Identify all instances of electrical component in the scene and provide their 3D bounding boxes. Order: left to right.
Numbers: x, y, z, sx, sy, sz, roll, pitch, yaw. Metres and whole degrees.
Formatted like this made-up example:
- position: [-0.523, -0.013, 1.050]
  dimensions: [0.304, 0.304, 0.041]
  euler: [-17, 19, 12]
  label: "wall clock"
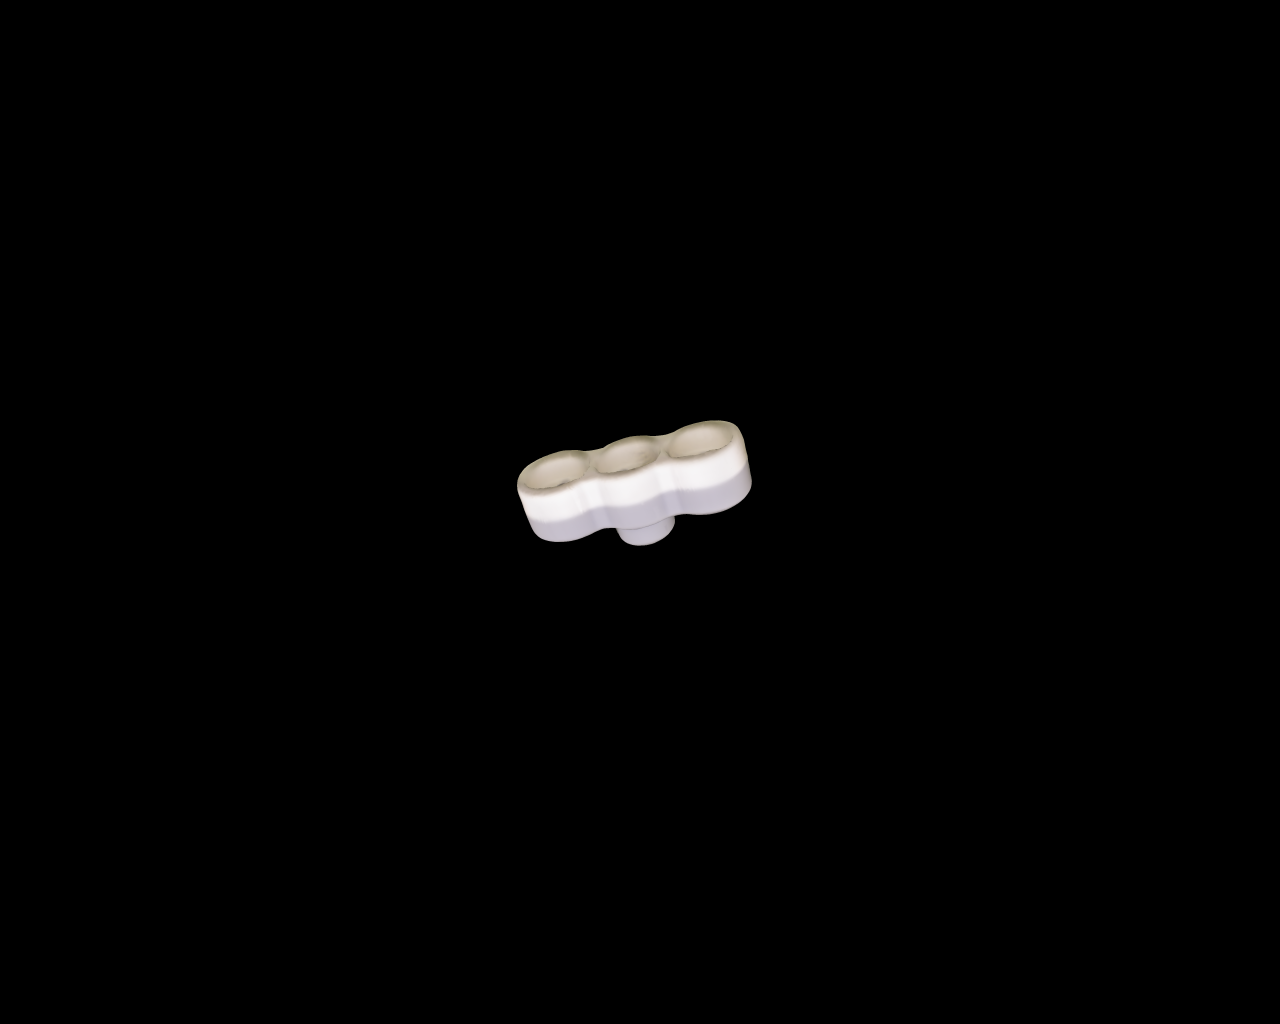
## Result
- position: [0.001, -0.003, 0.650]
  dimensions: [0.138, 0.073, 0.052]
  euler: [-11, 30, 7]
  label: "electrical component"
